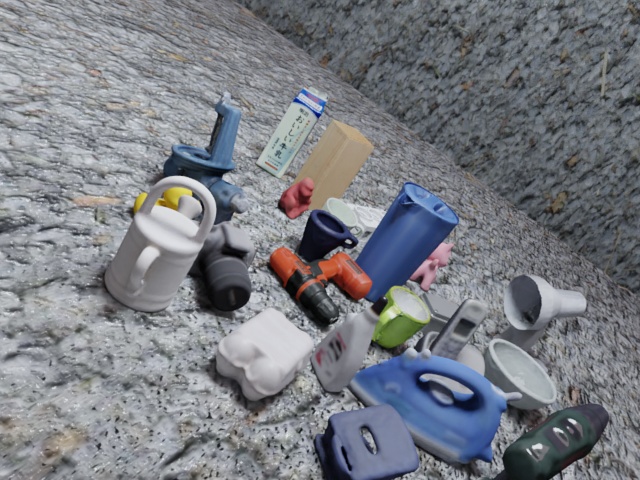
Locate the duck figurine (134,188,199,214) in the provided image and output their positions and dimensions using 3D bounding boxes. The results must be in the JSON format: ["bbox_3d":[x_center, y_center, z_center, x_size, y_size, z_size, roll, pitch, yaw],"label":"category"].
[{"bbox_3d":[-0.255,-0.062,0.970,0.105,0.086,0.077,23,26,-25],"label":"duck figurine"}]

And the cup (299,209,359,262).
[{"bbox_3d":[0.011,0.004,1.179,0.118,0.095,0.091,28,24,-13],"label":"cup"}]

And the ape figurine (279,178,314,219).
[{"bbox_3d":[-0.046,-0.102,1.307,0.078,0.092,0.076,14,31,-39],"label":"ape figurine"}]

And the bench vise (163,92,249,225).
[{"bbox_3d":[-0.180,-0.145,1.056,0.207,0.219,0.122,39,24,11],"label":"bench vise"}]

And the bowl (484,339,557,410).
[{"bbox_3d":[0.392,0.286,1.168,0.168,0.074,0.167,28,24,-14],"label":"bowl"}]

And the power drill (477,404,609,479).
[{"bbox_3d":[0.305,0.323,0.822,0.230,0.208,0.075,4,38,-49],"label":"power drill"}]

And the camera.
[{"bbox_3d":[-0.160,0.035,0.893,0.144,0.100,0.136,18,28,-32],"label":"camera"}]

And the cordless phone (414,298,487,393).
[{"bbox_3d":[0.259,0.196,1.028,0.148,0.185,0.094,23,26,-24],"label":"cordless phone"}]

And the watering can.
[{"bbox_3d":[-0.213,-0.008,0.790,0.101,0.194,0.172,21,27,-28],"label":"watering can"}]

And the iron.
[{"bbox_3d":[0.183,0.239,0.904,0.259,0.141,0.118,30,24,-9],"label":"iron"}]

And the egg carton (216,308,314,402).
[{"bbox_3d":[-0.075,0.160,0.809,0.107,0.069,0.151,39,24,9],"label":"egg carton"}]

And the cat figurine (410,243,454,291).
[{"bbox_3d":[0.282,0.051,1.413,0.067,0.117,0.128,37,24,7],"label":"cat figurine"}]

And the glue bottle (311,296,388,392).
[{"bbox_3d":[0.050,0.148,0.865,0.037,0.173,0.078,13,31,-39],"label":"glue bottle"}]

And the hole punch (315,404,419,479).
[{"bbox_3d":[0.060,0.274,0.743,0.101,0.091,0.108,18,29,-33],"label":"hole punch"}]

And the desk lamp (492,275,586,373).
[{"bbox_3d":[0.491,0.187,1.308,0.204,0.213,0.117,19,28,-31],"label":"desk lamp"}]
